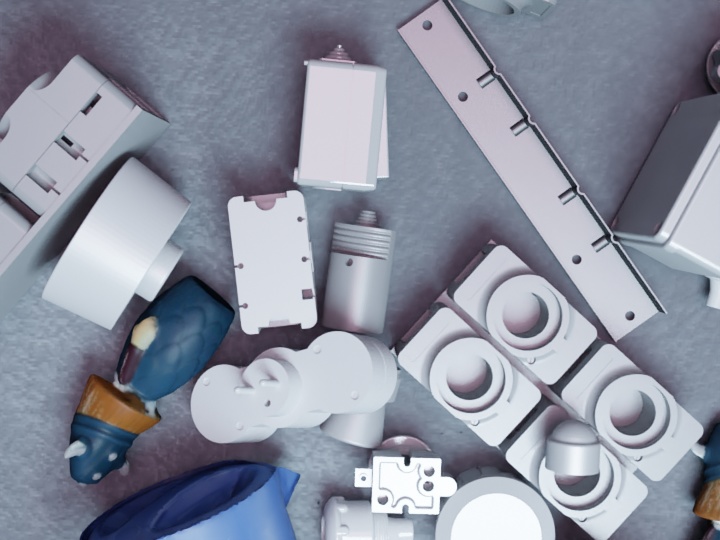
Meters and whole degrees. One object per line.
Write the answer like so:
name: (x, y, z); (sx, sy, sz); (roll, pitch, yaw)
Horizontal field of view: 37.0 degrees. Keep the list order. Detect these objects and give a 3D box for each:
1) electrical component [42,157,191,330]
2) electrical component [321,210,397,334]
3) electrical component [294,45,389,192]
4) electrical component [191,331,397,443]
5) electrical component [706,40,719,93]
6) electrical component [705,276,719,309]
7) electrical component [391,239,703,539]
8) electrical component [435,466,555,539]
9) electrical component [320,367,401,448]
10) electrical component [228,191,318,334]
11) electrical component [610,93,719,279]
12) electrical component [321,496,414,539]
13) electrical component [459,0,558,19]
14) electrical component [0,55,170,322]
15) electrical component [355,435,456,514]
electrical component: (-0.151, -0.012, 0.699); (0.060, 0.108, 0.108); (33, 92, -9)
electrical component: (0.000, 0.000, 0.732); (0.043, 0.043, 0.081); (8, 93, -1)
electrical component: (-0.009, -0.101, 0.717); (0.061, 0.061, 0.096); (5, 93, -1)
electrical component: (-0.052, 0.076, 0.695); (0.138, 0.074, 0.052); (-18, 75, 24)
electrical component: (0.263, -0.139, 0.723); (0.066, 0.055, 0.048); (-19, 93, 0)
electrical component: (0.253, -0.004, 0.741); (0.035, 0.035, 0.061); (15, 95, -2)
electrical component: (0.126, 0.081, 0.730); (0.186, 0.060, 0.105); (42, 92, -3)
electrical component: (0.090, 0.177, 0.739); (0.080, 0.051, 0.080); (0, 93, -1)
electrical component: (0.001, 0.089, 0.736); (0.045, 0.045, 0.055); (17, 92, -2)
electrical component: (-0.057, -0.006, 0.724); (0.050, 0.055, 0.089); (-6, 93, -1)
electrical component: (0.224, -0.055, 0.701); (0.056, 0.108, 0.108); (28, 92, -5)
electrical component: (0.005, 0.180, 0.742); (0.062, 0.048, 0.048); (1, 93, -8)
electrical component: (0.092, -0.206, 0.719); (0.089, 0.050, 0.055); (21, 92, -2)
electrical component: (-0.214, -0.048, 0.694); (0.060, 0.105, 0.186); (41, 92, -3)
electrical component: (0.030, 0.140, 0.734); (0.066, 0.055, 0.048); (2, 93, -1)
